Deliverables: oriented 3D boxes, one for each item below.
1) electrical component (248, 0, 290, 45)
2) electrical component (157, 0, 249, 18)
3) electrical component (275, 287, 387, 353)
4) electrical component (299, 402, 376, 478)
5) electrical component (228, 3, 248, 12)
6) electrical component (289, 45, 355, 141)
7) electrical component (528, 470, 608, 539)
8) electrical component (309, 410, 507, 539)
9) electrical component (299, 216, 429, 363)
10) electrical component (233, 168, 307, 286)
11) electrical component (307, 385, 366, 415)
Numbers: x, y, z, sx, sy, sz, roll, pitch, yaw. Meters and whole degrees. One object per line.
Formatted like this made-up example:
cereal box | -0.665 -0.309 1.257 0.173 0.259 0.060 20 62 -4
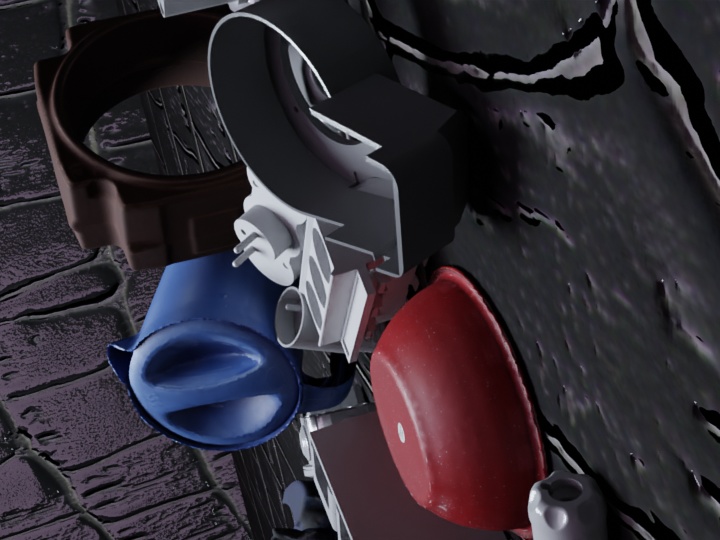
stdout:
electrical component | -0.061 -0.176 0.775 0.043 0.043 0.081 -142 38 -69
electrical component | -0.080 -0.186 0.530 0.113 0.057 0.078 115 137 -71
electrical component | -0.016 0.038 0.778 0.043 0.081 0.043 -21 65 55
electrical component | -0.009 0.136 0.863 0.080 0.080 0.051 144 115 -77
electrical component | -0.082 -0.224 0.800 0.045 0.045 0.055 -119 18 -46
electrical component | -0.014 -0.107 0.660 0.077 0.043 0.079 -149 44 -71
electrical component | 0.097 0.124 0.494 0.035 0.035 0.061 -127 22 -58
electrical component | 0.034 0.166 0.687 0.061 0.089 0.150 88 161 -49
electrical component | 0.000 0.000 0.687 0.121 0.063 0.078 103 148 -66
electrical component | -0.059 -0.030 0.721 0.052 0.074 0.138 40 153 12
electrical component | -0.014 0.148 0.954 0.061 0.061 0.096 88 168 -48
